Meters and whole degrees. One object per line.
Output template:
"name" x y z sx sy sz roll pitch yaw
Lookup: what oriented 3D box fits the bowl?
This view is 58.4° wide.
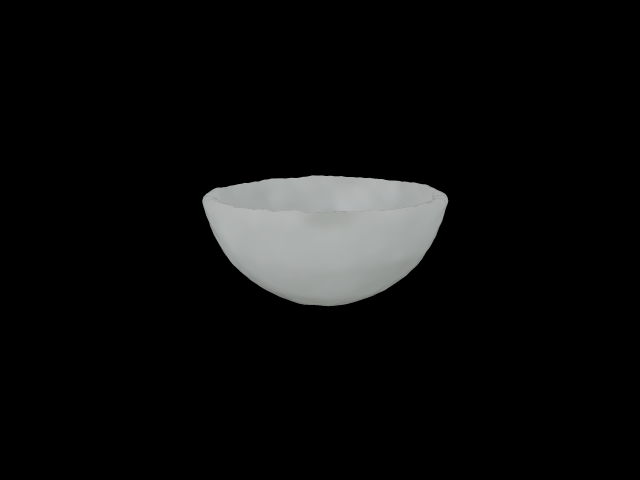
"bowl" 0.004 0.001 0.400 0.167 0.075 0.167 0 13 0
